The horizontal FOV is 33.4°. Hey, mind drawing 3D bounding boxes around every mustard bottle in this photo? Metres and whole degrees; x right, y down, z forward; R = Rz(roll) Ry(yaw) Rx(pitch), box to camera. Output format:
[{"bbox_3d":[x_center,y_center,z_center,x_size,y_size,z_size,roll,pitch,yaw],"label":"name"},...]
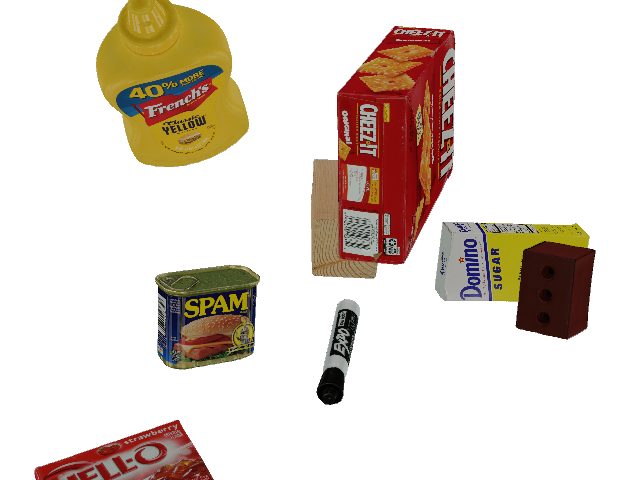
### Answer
[{"bbox_3d":[-0.110,-0.120,0.776,0.096,0.058,0.191,-15,-21,-2],"label":"mustard bottle"}]

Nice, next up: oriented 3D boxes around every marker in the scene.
[{"bbox_3d":[0.014,0.081,0.782,0.020,0.020,0.121,0,27,9],"label":"marker"}]

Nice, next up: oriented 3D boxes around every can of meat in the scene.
[{"bbox_3d":[-0.113,0.076,1.068,0.101,0.084,0.058,-7,20,-28],"label":"can of meat"}]

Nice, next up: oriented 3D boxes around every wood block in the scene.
[{"bbox_3d":[0.033,-0.035,1.531,0.091,0.090,0.206,3,27,-3],"label":"wood block"}]

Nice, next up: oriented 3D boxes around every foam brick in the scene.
[{"bbox_3d":[0.216,0.045,0.982,0.053,0.078,0.051,11,17,33],"label":"foam brick"}]

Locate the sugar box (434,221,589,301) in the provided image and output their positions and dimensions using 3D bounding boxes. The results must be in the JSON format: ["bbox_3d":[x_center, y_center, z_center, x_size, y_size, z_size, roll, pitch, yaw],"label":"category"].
[{"bbox_3d":[0.234,0.027,1.311,0.176,0.093,0.048,-1,22,-11],"label":"sugar box"}]

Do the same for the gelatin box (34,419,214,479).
[{"bbox_3d":[-0.107,0.142,0.594,0.089,0.030,0.073,-16,28,-20],"label":"gelatin box"}]

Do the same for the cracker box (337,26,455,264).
[{"bbox_3d":[0.077,-0.097,1.020,0.072,0.164,0.213,7,28,17],"label":"cracker box"}]
